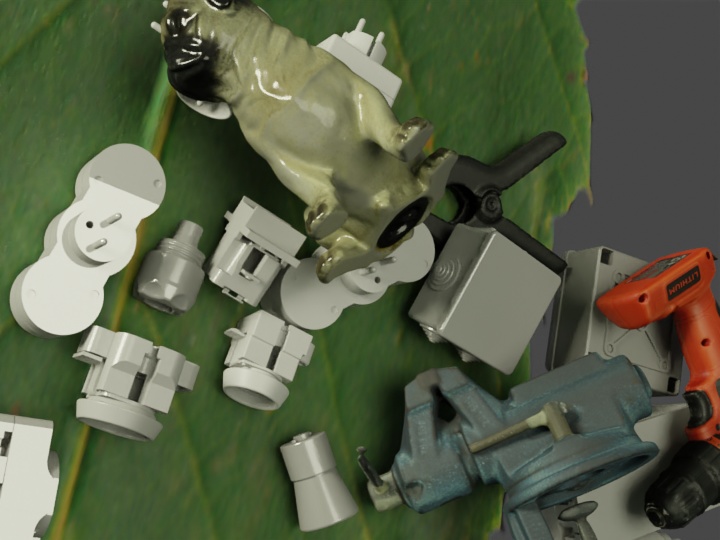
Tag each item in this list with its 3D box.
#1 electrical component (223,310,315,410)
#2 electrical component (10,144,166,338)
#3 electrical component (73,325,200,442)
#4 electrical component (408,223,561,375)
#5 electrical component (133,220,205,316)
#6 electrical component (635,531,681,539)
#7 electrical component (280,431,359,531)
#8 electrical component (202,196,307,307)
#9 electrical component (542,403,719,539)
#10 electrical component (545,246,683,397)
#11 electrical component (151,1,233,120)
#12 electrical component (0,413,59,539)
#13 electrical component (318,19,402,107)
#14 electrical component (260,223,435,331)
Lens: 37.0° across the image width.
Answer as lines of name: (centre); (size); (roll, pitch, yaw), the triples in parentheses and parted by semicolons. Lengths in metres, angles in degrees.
electrical component: (-0.068, 0.066, 0.760); (0.066, 0.048, 0.055); (29, 62, -23)
electrical component: (-0.171, -0.021, 0.697); (0.052, 0.074, 0.138); (33, 68, -21)
electrical component: (-0.151, 0.077, 0.704); (0.078, 0.058, 0.057); (25, 69, -25)
electrical component: (0.096, 0.021, 0.835); (0.100, 0.048, 0.099); (32, 86, -37)
electrical component: (-0.127, -0.003, 0.737); (0.043, 0.043, 0.062); (27, 70, -23)
electrical component: (0.248, 0.241, 0.913); (0.062, 0.043, 0.043); (-4, 85, -30)
electrical component: (-0.032, 0.149, 0.771); (0.044, 0.044, 0.065); (-18, 87, -30)
electrical component: (-0.077, -0.012, 0.752); (0.042, 0.081, 0.063); (34, 91, -21)
electrical component: (0.217, 0.170, 0.894); (0.150, 0.062, 0.089); (-11, 88, -30)
electrical component: (0.221, 0.046, 0.917); (0.109, 0.056, 0.108); (17, 75, -26)
electrical component: (-0.110, -0.161, 0.768); (0.079, 0.043, 0.077); (32, 69, -22)
electrical component: (-0.221, 0.134, 0.661); (0.056, 0.050, 0.089); (13, 77, -27)
electrical component: (-0.004, -0.156, 0.824); (0.066, 0.047, 0.076); (31, 70, -22)
electrical component: (0.000, 0.000, 0.790); (0.138, 0.074, 0.052); (-26, 96, -29)
